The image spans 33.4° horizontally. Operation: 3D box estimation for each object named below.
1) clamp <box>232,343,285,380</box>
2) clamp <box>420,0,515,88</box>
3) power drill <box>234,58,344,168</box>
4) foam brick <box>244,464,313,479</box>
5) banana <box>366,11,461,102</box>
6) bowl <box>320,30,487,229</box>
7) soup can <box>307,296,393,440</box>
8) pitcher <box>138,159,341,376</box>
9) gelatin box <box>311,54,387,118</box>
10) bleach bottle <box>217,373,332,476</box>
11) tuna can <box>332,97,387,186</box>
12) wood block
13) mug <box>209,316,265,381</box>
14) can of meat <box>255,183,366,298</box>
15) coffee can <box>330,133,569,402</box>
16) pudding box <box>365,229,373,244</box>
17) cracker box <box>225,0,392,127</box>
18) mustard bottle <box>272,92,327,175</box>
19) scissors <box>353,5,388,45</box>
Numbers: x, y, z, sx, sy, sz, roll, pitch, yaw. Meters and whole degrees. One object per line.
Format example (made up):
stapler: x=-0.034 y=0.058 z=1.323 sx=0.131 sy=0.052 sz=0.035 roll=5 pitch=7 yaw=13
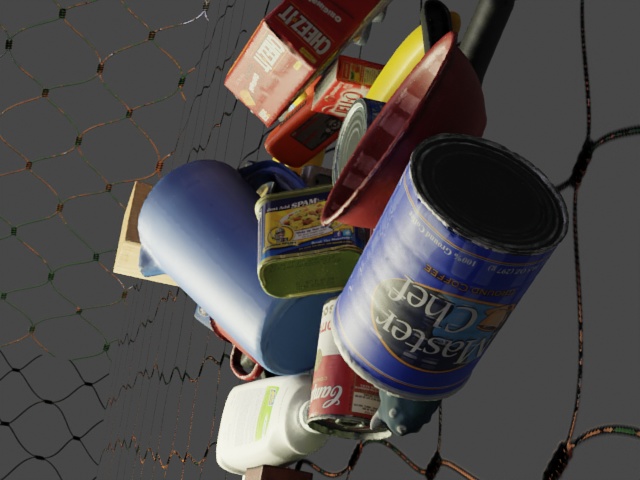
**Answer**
clamp: x=-0.070 y=0.117 z=1.304 sx=0.210 sy=0.036 sz=0.164 roll=140 pitch=141 yaw=-63
clamp: x=0.105 y=-0.115 z=0.814 sx=0.120 sy=0.039 sz=0.171 roll=165 pitch=109 yaw=-73
power drill: x=-0.028 y=-0.171 z=1.186 sx=0.185 sy=0.057 sz=0.187 roll=-38 pitch=41 yaw=30
foam brick: x=-0.044 y=0.251 z=1.047 sx=0.078 sy=0.053 sz=0.051 roll=136 pitch=144 yaw=-69
banana: x=0.070 y=-0.129 z=0.951 sx=0.198 sy=0.037 sz=0.069 roll=-58 pitch=23 yaw=31
bowl: x=0.067 y=-0.064 z=0.743 sx=0.162 sy=0.055 sz=0.162 roll=-55 pitch=8 yaw=11
soup can: x=0.030 y=0.103 z=0.858 sx=0.069 sy=0.068 sz=0.102 roll=133 pitch=148 yaw=-64
pitcher: x=-0.066 y=0.020 z=1.067 sx=0.243 sy=0.144 sz=0.149 roll=41 pitch=121 yaw=44
gelatin box: x=0.038 y=-0.143 z=1.030 sx=0.089 sy=0.073 sz=0.030 roll=142 pitch=137 yaw=-69
bleach bottle: x=-0.040 y=0.188 z=1.073 sx=0.251 sy=0.068 sz=0.102 roll=151 pitch=130 yaw=-69
tuna can: x=0.039 y=-0.074 z=0.881 sx=0.086 sy=0.033 sz=0.086 roll=-169 pitch=90 yaw=-75
wood block: x=-0.147 y=0.006 z=1.351 sx=0.090 sy=0.206 sz=0.091 roll=123 pitch=156 yaw=-55
mug: x=-0.066 y=0.098 z=1.161 sx=0.082 sy=0.093 sz=0.117 roll=33 pitch=103 yaw=51
can of meat: x=-0.006 y=0.001 z=0.946 sx=0.084 sy=0.102 sz=0.057 roll=-92 pitch=-10 yaw=-46
coffee can: x=0.077 y=0.019 z=0.670 sx=0.103 sy=0.102 sz=0.140 roll=-92 pitch=21 yaw=-47
pudding box: x=0.067 y=-0.041 z=0.899 sx=0.090 sy=0.039 sz=0.113 roll=116 pitch=161 yaw=-45
cracker box: x=0.014 y=-0.224 z=1.017 sx=0.213 sy=0.072 sz=0.164 roll=-49 pitch=4 yaw=-21
mustard bottle: x=-0.018 y=-0.123 z=1.269 sx=0.096 sy=0.058 sz=0.192 roll=-118 pitch=43 yaw=-67
scissors: x=0.057 y=-0.301 z=1.221 sx=0.201 sy=0.016 sz=0.096 roll=-91 pitch=20 yaw=-45
